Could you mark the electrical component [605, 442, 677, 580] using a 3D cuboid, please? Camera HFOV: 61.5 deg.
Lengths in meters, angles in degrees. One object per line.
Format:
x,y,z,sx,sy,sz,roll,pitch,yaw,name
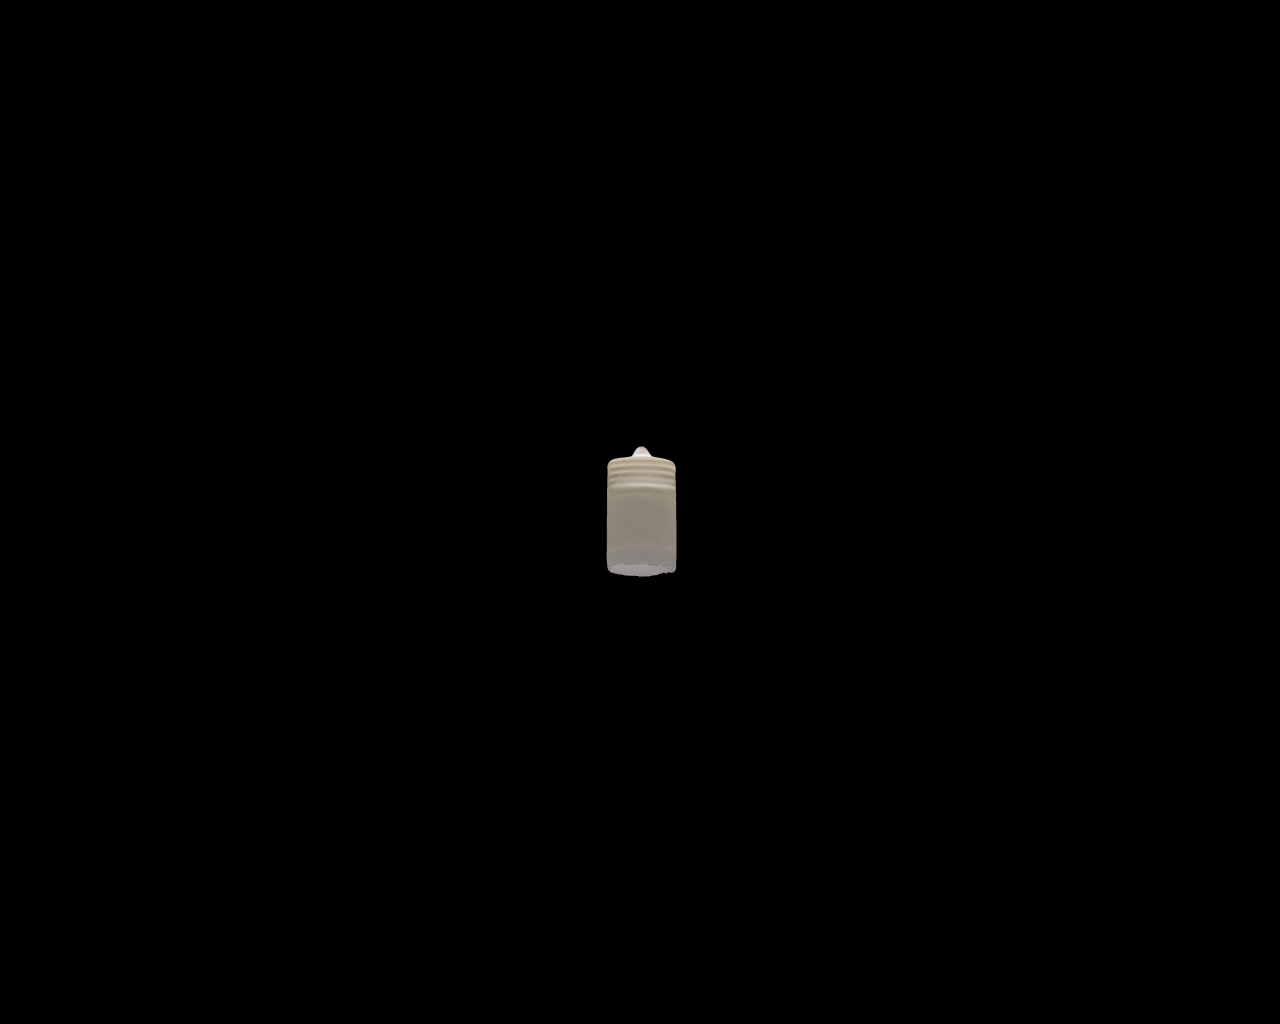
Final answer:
0.001,-0.003,0.650,0.043,0.081,0.043,0,-14,0,electrical component
